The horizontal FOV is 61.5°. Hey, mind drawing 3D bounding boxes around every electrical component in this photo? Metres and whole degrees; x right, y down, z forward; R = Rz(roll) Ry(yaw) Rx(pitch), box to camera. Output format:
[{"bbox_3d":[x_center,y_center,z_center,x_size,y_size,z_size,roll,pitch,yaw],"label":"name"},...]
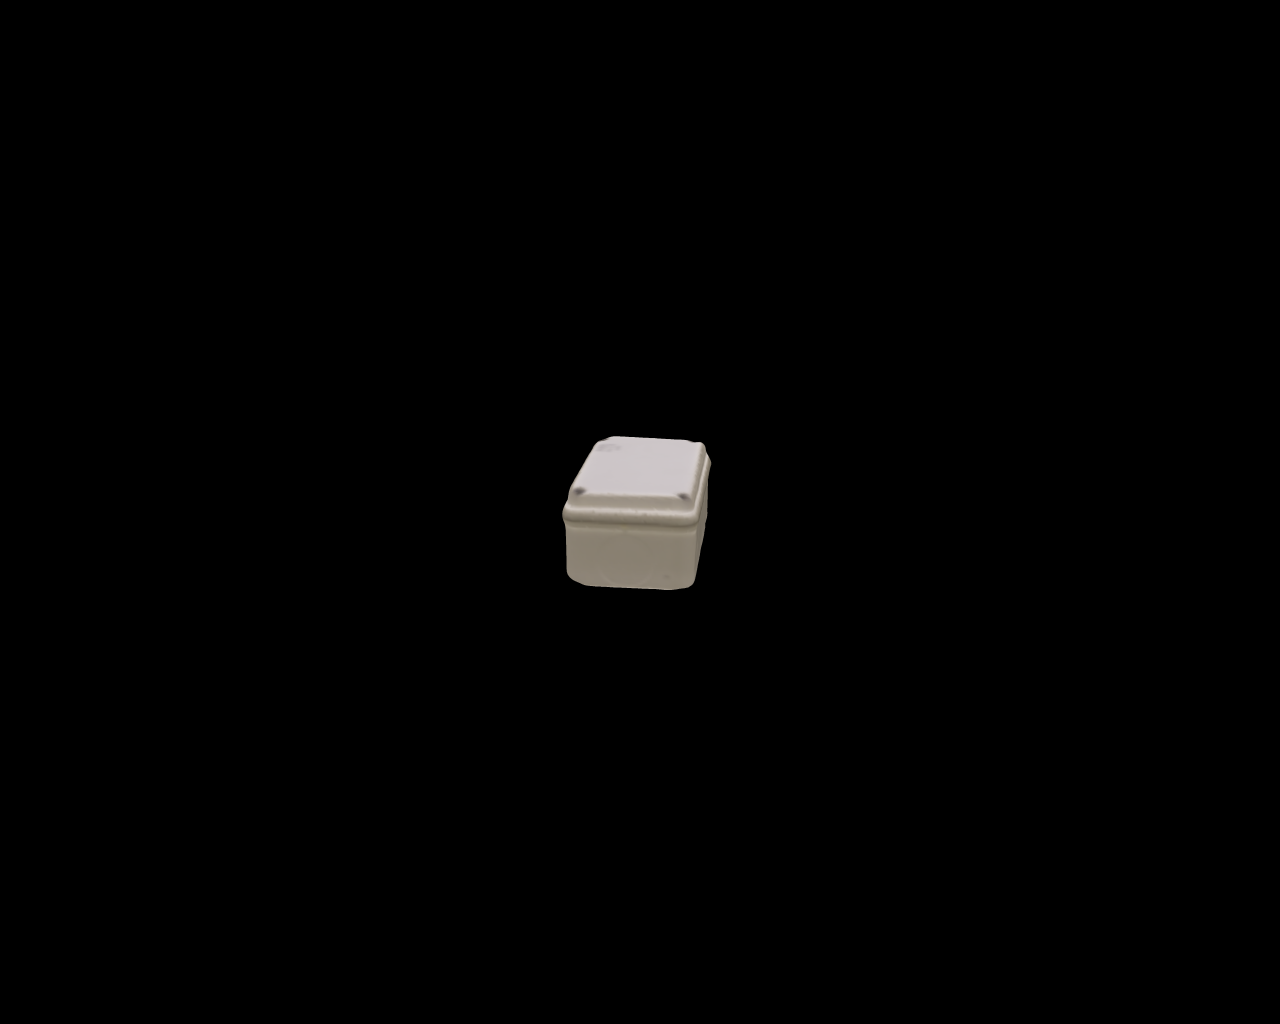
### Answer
[{"bbox_3d":[0.001,-0.003,0.650,0.078,0.057,0.113,3,22,7],"label":"electrical component"}]
